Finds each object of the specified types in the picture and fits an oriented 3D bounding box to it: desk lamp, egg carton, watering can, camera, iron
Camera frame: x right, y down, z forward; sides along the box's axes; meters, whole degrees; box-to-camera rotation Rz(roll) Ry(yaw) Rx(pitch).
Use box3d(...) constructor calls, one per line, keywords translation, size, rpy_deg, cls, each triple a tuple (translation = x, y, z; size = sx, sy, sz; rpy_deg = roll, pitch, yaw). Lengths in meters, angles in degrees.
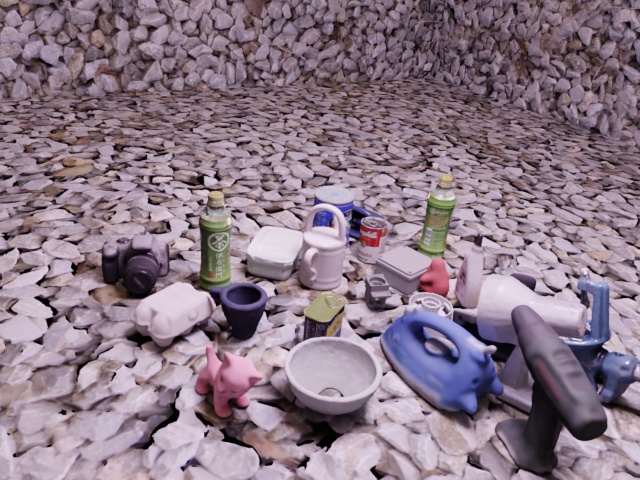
box3d(translation=(0.371, 0.182, 1.014), size=(0.202, 0.214, 0.118), rpy_deg=(23, 32, 30), cls="desk lamp")
box3d(translation=(-0.282, 0.143, 1.114), size=(0.107, 0.069, 0.151), rpy_deg=(22, 31, 28), cls="egg carton")
box3d(translation=(0.010, 0.004, 1.302), size=(0.101, 0.194, 0.173), rpy_deg=(7, 28, 1), cls="watering can")
box3d(translation=(-0.400, 0.050, 1.234), size=(0.143, 0.101, 0.136), rpy_deg=(0, 28, -11), cls="camera")
box3d(translation=(0.209, 0.192, 1.040), size=(0.119, 0.141, 0.257), rpy_deg=(-18, 36, -37), cls="iron")

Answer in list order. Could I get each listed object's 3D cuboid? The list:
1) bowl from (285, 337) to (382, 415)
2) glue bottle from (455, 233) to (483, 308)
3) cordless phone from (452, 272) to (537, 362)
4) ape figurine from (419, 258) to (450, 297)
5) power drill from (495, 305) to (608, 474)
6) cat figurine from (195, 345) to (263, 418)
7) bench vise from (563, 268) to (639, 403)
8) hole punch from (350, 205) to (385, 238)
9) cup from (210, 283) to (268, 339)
box3d(translation=(0.020, 0.243, 0.977), size=(0.167, 0.075, 0.167), rpy_deg=(5, 28, -2), cls="bowl")
box3d(translation=(0.340, 0.062, 1.279), size=(0.037, 0.173, 0.078), rpy_deg=(1, 28, -10), cls="glue bottle")
box3d(translation=(0.344, 0.132, 1.133), size=(0.147, 0.185, 0.094), rpy_deg=(12, 28, 11), cls="cordless phone")
box3d(translation=(0.267, 0.082, 1.314), size=(0.078, 0.092, 0.076), rpy_deg=(-1, 28, -13), cls="ape figurine")
box3d(translation=(0.344, 0.244, 0.895), size=(0.076, 0.208, 0.229), rpy_deg=(-2, 29, -15), cls="power drill")
box3d(translation=(-0.151, 0.221, 0.939), size=(0.067, 0.118, 0.127), rpy_deg=(-19, 36, -39), cls="cat figurine")
box3d(translation=(0.516, 0.170, 1.058), size=(0.206, 0.220, 0.122), rpy_deg=(22, 32, 28), cls="bench vise")
box3d(translation=(0.113, -0.063, 1.561), size=(0.108, 0.091, 0.101), rpy_deg=(23, 32, 30), cls="hole punch")
box3d(translation=(-0.162, 0.141, 1.115), size=(0.117, 0.095, 0.092), rpy_deg=(13, 28, 13), cls="cup")
